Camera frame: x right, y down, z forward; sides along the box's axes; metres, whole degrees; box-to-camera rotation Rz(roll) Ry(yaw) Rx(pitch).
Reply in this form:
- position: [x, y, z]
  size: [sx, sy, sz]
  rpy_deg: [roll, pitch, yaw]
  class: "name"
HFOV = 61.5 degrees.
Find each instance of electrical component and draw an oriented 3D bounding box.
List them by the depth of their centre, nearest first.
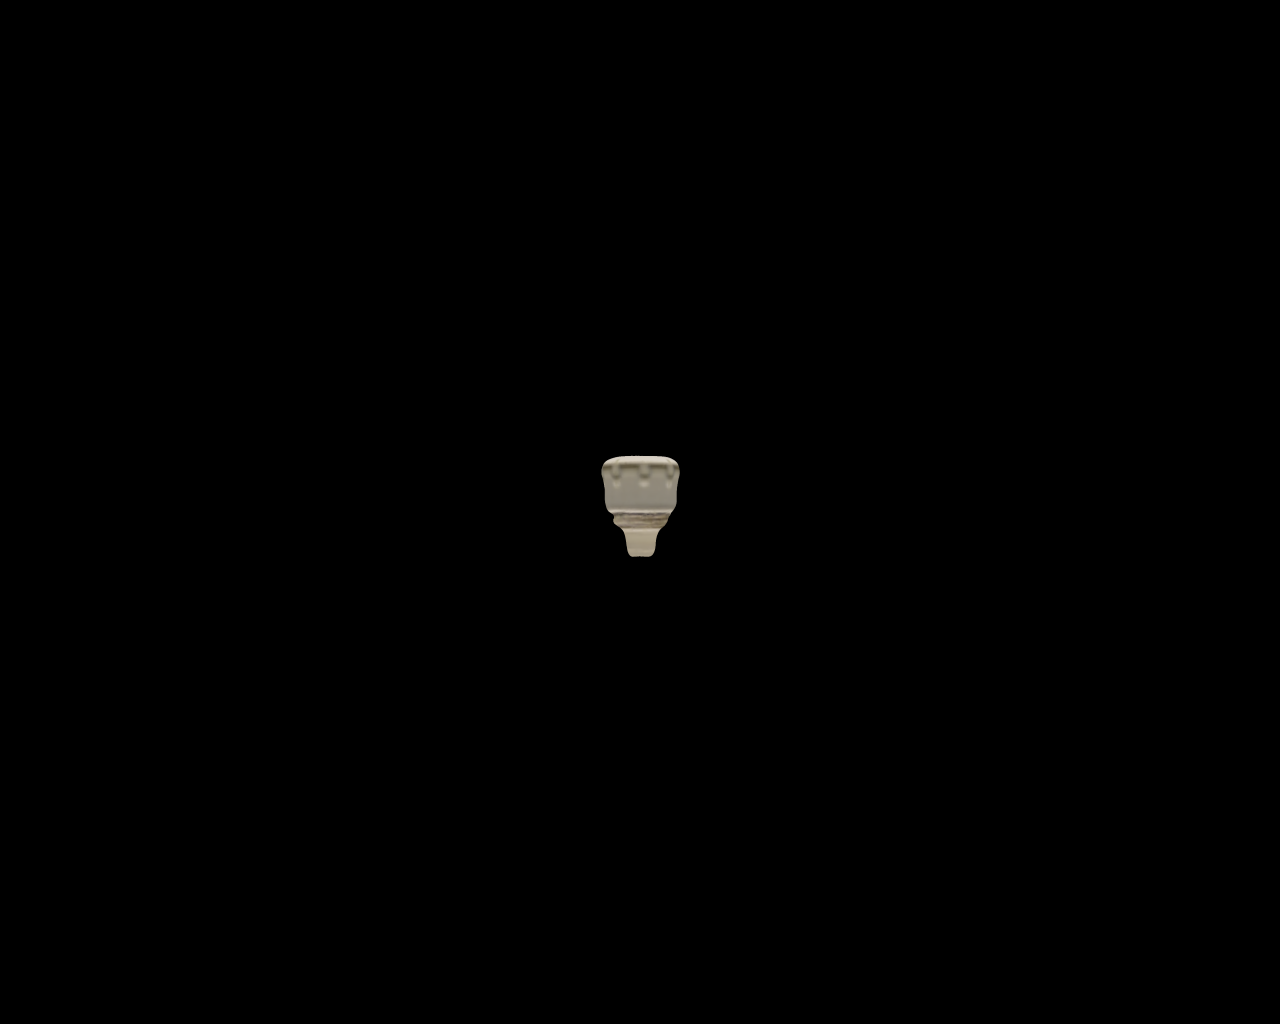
- position: [0.001, -0.003, 0.650]
  size: [0.048, 0.062, 0.048]
  rpy_deg: [0, 0, 0]
  class: "electrical component"
